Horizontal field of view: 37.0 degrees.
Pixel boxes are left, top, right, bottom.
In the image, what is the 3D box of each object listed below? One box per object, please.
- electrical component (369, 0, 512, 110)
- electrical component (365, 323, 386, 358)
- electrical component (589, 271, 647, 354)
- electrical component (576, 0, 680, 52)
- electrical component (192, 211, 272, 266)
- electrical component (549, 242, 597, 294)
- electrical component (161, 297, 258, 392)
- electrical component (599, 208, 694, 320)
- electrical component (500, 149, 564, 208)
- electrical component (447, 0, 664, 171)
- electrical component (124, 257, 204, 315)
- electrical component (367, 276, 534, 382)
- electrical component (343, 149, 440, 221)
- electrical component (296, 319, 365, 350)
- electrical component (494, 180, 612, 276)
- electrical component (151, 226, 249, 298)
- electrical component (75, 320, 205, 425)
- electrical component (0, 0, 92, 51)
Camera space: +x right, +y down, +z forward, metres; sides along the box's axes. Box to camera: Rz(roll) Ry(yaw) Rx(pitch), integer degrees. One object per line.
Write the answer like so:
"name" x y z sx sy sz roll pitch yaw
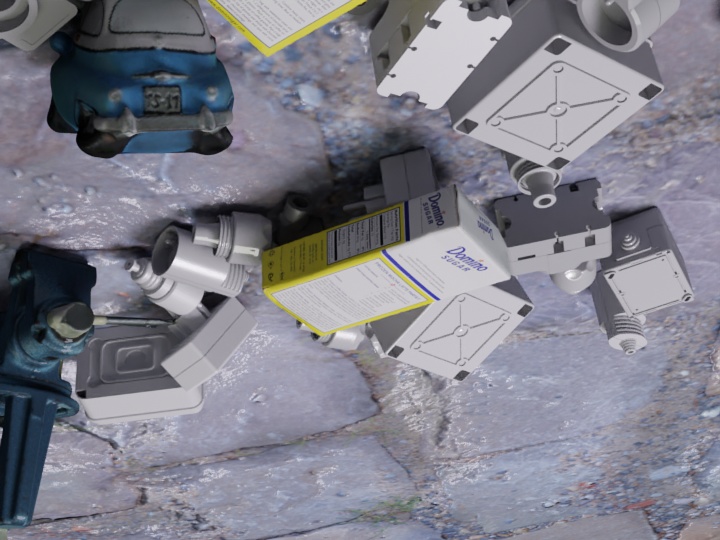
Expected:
"electrical component" 0.048 -0.156 0.685 0.050 0.055 0.089 11 144 -27
"electrical component" 0.037 0.054 1.036 0.062 0.043 0.043 -30 147 -2
"electrical component" 0.248 0.042 1.022 0.043 0.081 0.043 -5 148 -3
"electrical component" 0.169 -0.203 0.639 0.074 0.052 0.138 -42 145 -15
"electrical component" -0.105 -0.027 0.874 0.062 0.043 0.043 6 146 -18
"electrical component" 0.194 0.001 0.980 0.043 0.043 0.062 -10 150 5
"electrical component" -0.148 0.052 0.972 0.047 0.083 0.075 -35 101 36
"electrical component" 0.251 -0.011 0.961 0.062 0.061 0.096 -21 138 20
"electrical component" 0.136 -0.077 0.824 0.048 0.062 0.048 -5 148 -3
"electrical component" 0.131 -0.131 0.742 0.109 0.056 0.109 16 141 -33
"electrical component" -0.169 0.009 0.921 0.040 0.040 0.078 -26 144 27
"electrical component" 0.081 0.037 0.974 0.109 0.056 0.108 23 118 -39
"electrical component" 0.026 -0.052 0.856 0.077 0.047 0.065 -13 148 9
"electrical component" -0.029 0.052 1.016 0.062 0.043 0.043 10 144 -24
"electrical component" 0.164 -0.033 0.912 0.089 0.050 0.055 -12 148 7
"electrical component" -0.129 -0.005 0.903 0.081 0.043 0.043 20 139 -36
"electrical component" -0.207 0.098 1.020 0.113 0.078 0.057 -7 145 -1
"electrical component" -0.218 -0.199 0.557 0.105 0.060 0.186 -28 143 30
